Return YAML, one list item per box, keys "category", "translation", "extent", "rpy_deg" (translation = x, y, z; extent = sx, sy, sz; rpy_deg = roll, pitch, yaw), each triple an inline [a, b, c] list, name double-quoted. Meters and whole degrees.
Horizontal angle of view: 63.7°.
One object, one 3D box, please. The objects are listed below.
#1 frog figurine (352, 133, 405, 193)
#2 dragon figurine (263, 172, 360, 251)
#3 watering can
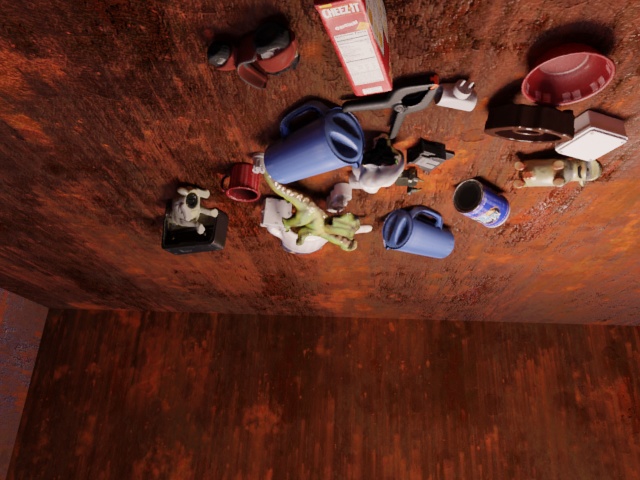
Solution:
- category: "frog figurine"
  translation: [0.140, -0.176, 1.291]
  extent: [0.123, 0.140, 0.156]
  rpy_deg: [20, 157, 1]
- category: "dragon figurine"
  translation: [0.005, -0.076, 1.511]
  extent: [0.243, 0.124, 0.402]
  rpy_deg: [4, 152, 25]
- category: "watering can"
  translation: [-0.010, -0.021, 1.755]
  extent: [0.347, 0.106, 0.220]
  rpy_deg: [5, 160, -5]
